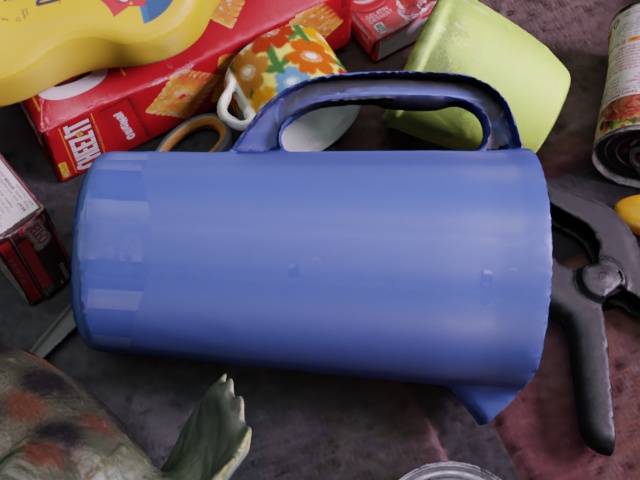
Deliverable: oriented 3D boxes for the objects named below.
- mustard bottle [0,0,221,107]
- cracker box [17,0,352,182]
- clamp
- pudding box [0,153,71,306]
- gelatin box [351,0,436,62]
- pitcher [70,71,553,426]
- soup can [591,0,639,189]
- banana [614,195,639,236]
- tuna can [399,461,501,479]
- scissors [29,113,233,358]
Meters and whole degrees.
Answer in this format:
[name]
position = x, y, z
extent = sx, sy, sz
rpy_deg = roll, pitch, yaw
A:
[mustard bottle]
position = -0.121, -0.143, 0.613
extent = 0.191, 0.058, 0.096
rpy_deg = -17, 68, -8
[cracker box]
position = -0.110, -0.159, 0.692
extent = 0.213, 0.072, 0.164
rpy_deg = -27, 67, -13
[clamp]
position = 0.158, 0.038, 0.621
extent = 0.120, 0.039, 0.172
rpy_deg = -33, 65, -22
[pudding box]
position = -0.192, -0.026, 0.614
extent = 0.039, 0.090, 0.113
rpy_deg = -38, 70, -18
[gelatin box]
position = 0.052, -0.171, 0.725
extent = 0.089, 0.030, 0.073
rpy_deg = -29, 67, -15
[pitcher]
position = -0.004, 0.001, 0.576
extent = 0.243, 0.145, 0.149
rpy_deg = 3, 43, -1
[soup can]
position = 0.210, -0.092, 0.670
extent = 0.068, 0.068, 0.102
rpy_deg = 12, 64, 4
[banana]
position = 0.273, 0.019, 0.634
extent = 0.198, 0.037, 0.069
rpy_deg = 39, 68, 16
[tuna can]
position = 0.068, 0.162, 0.559
extent = 0.086, 0.034, 0.086
rpy_deg = 1, 64, -1
[scissors]
position = -0.091, 0.011, 0.640
extent = 0.096, 0.016, 0.201
rpy_deg = 22, 65, 9
